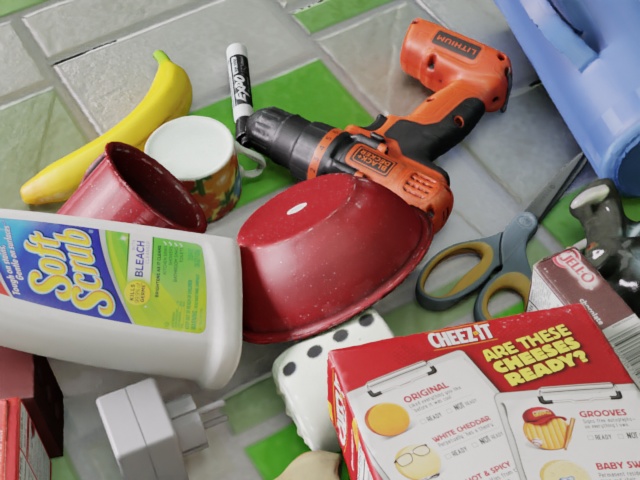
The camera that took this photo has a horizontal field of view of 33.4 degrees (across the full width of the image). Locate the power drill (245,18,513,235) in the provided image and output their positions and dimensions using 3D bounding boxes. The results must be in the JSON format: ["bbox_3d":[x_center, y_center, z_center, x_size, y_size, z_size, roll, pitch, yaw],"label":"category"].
[{"bbox_3d":[0.057,-0.101,0.873,0.185,0.057,0.187,29,60,19],"label":"power drill"}]

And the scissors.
[{"bbox_3d":[0.162,0.005,0.805,0.201,0.016,0.096,-31,57,-21],"label":"scissors"}]

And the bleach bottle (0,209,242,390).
[{"bbox_3d":[-0.177,0.032,0.669,0.250,0.068,0.102,8,59,-18],"label":"bleach bottle"}]

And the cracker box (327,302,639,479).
[{"bbox_3d":[0.109,0.141,0.575,0.164,0.072,0.214,-9,41,-11],"label":"cracker box"}]

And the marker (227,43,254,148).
[{"bbox_3d":[-0.067,-0.124,0.920,0.020,0.020,0.121,-7,50,-3],"label":"marker"}]

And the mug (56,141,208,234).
[{"bbox_3d":[-0.147,-0.018,0.773,0.081,0.093,0.117,-46,51,14],"label":"mug"}]

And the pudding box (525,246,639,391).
[{"bbox_3d":[0.179,0.074,0.699,0.039,0.090,0.113,-22,53,-13],"label":"pudding box"}]

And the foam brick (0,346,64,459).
[{"bbox_3d":[-0.202,0.105,0.699,0.051,0.078,0.053,-8,50,-2],"label":"foam brick"}]

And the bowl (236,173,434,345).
[{"bbox_3d":[-0.005,0.001,0.739,0.162,0.055,0.162,-24,23,11],"label":"bowl"}]

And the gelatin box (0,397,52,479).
[{"bbox_3d":[-0.189,0.150,0.653,0.030,0.089,0.073,-7,51,-4],"label":"gelatin box"}]

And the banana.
[{"bbox_3d":[-0.162,-0.089,0.888,0.070,0.037,0.197,10,48,34],"label":"banana"}]

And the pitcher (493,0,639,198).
[{"bbox_3d":[0.227,-0.158,0.860,0.149,0.145,0.243,-13,54,-4],"label":"pitcher"}]
